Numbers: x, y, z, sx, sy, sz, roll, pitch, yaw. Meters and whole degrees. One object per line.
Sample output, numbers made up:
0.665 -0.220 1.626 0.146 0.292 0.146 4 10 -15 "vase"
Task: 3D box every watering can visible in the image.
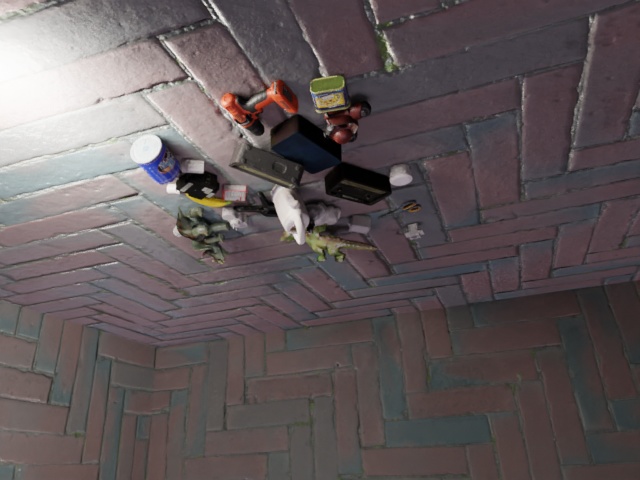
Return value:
-0.102 -0.119 1.851 0.104 0.228 0.340 -20 155 -9 "watering can"

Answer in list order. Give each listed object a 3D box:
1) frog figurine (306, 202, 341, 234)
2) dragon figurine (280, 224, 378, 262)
0.006 -0.104 2.074 0.161 0.124 0.134 -34 154 -21 "frog figurine"
0.026 -0.013 2.227 0.409 0.125 0.238 -5 148 19 "dragon figurine"
